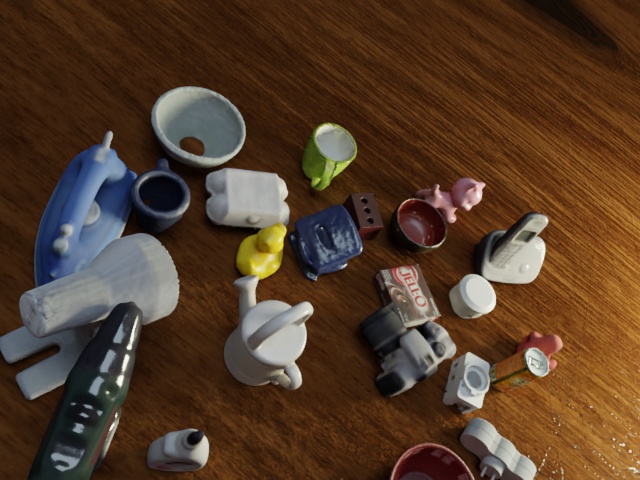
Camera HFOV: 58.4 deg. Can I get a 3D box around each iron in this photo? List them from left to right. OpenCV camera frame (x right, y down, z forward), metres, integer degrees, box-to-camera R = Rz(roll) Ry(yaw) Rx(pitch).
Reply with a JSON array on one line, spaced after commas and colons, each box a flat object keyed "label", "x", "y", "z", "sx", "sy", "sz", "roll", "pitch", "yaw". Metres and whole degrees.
[{"label": "iron", "x": -0.352, "y": -0.035, "z": 0.843, "sx": 0.119, "sy": 0.141, "sz": 0.258, "roll": 18, "pitch": 56, "yaw": -14}]

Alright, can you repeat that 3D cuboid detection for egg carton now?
[{"label": "egg carton", "x": -0.127, "y": -0.069, "z": 1.011, "sx": 0.151, "sy": 0.069, "sz": 0.107, "roll": 3, "pitch": 61, "yaw": -23}]

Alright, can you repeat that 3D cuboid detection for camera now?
[{"label": "camera", "x": 0.144, "y": 0.173, "z": 0.977, "sx": 0.143, "sy": 0.100, "sz": 0.136, "roll": -28, "pitch": 76, "yaw": -34}]

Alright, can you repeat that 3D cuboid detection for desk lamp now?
[{"label": "desk lamp", "x": -0.301, "y": 0.097, "z": 0.745, "sx": 0.204, "sy": 0.213, "sz": 0.118, "roll": -28, "pitch": 76, "yaw": -34}]

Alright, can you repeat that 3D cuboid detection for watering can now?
[{"label": "watering can", "x": -0.076, "y": 0.134, "z": 0.839, "sx": 0.173, "sy": 0.193, "sz": 0.101, "roll": 41, "pitch": 54, "yaw": 2}]

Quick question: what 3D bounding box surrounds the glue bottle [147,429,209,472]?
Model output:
[{"label": "glue bottle", "x": -0.173, "y": 0.265, "z": 0.732, "sx": 0.078, "sy": 0.173, "sz": 0.037, "roll": 8, "pitch": 59, "yaw": -20}]

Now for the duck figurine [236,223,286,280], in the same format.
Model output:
[{"label": "duck figurine", "x": -0.093, "y": 0.013, "z": 0.969, "sx": 0.077, "sy": 0.086, "sz": 0.105, "roll": 38, "pitch": 54, "yaw": 0}]

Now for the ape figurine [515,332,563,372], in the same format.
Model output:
[{"label": "ape figurine", "x": 0.423, "y": 0.209, "z": 1.090, "sx": 0.076, "sy": 0.092, "sz": 0.078, "roll": 3, "pitch": 61, "yaw": -23}]

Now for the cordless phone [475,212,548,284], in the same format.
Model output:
[{"label": "cordless phone", "x": 0.409, "y": 0.011, "z": 1.140, "sx": 0.148, "sy": 0.185, "sz": 0.094, "roll": 5, "pitch": 60, "yaw": -22}]

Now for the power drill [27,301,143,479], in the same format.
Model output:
[{"label": "power drill", "x": -0.280, "y": 0.208, "z": 0.694, "sx": 0.076, "sy": 0.208, "sz": 0.229, "roll": 21, "pitch": 55, "yaw": -12}]

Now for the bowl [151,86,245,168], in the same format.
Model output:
[{"label": "bowl", "x": -0.223, "y": -0.191, "z": 1.034, "sx": 0.168, "sy": 0.074, "sz": 0.167, "roll": 11, "pitch": 58, "yaw": -19}]

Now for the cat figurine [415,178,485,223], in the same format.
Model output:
[{"label": "cat figurine", "x": 0.276, "y": -0.093, "z": 1.181, "sx": 0.128, "sy": 0.117, "sz": 0.067, "roll": 7, "pitch": 59, "yaw": -21}]

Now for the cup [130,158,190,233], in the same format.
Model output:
[{"label": "cup", "x": -0.264, "y": -0.065, "z": 0.930, "sx": 0.092, "sy": 0.095, "sz": 0.117, "roll": 5, "pitch": 60, "yaw": -22}]

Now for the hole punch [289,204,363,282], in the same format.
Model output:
[{"label": "hole punch", "x": 0.009, "y": 0.004, "z": 1.019, "sx": 0.101, "sy": 0.091, "sz": 0.108, "roll": -14, "pitch": 68, "yaw": -30}]
